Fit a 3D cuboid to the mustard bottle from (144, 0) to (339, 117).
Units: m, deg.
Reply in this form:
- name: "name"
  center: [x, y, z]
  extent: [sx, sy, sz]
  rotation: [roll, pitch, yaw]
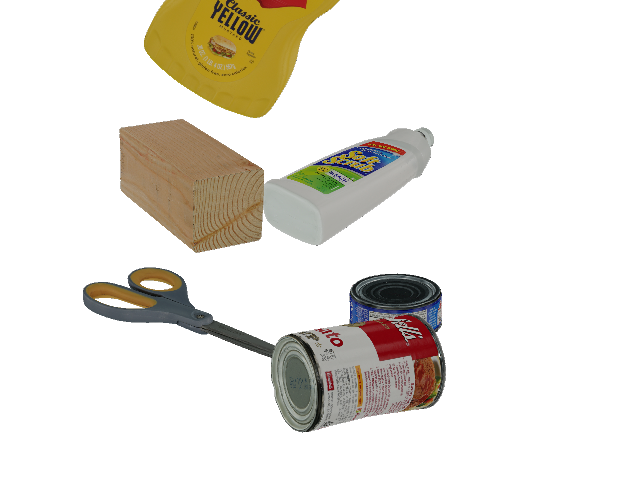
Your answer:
- name: "mustard bottle"
  center: [-0.030, -0.171, 0.661]
  extent: [0.096, 0.192, 0.058]
  rotation: [32, 36, -7]

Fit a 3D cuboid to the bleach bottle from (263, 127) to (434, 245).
- name: "bleach bottle"
  center: [0.049, -0.084, 1.337]
  extent: [0.103, 0.068, 0.250]
  rotation: [26, 44, 34]

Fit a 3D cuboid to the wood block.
- name: "wood block"
  center: [-0.157, -0.070, 1.274]
  extent: [0.090, 0.090, 0.206]
  rotation: [-12, 28, -31]

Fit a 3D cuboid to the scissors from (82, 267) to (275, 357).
- name: "scissors"
  center: [-0.099, 0.058, 0.886]
  extent: [0.202, 0.016, 0.096]
  rotation: [11, 25, 15]

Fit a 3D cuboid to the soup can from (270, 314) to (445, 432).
- name: "soup can"
  center: [0.025, 0.091, 0.734]
  extent: [0.102, 0.068, 0.069]
  rotation: [-6, 3, -30]

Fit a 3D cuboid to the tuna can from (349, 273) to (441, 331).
- name: "tuna can"
  center: [0.069, 0.060, 0.979]
  extent: [0.086, 0.034, 0.086]
  rotation: [-1, 19, 0]
